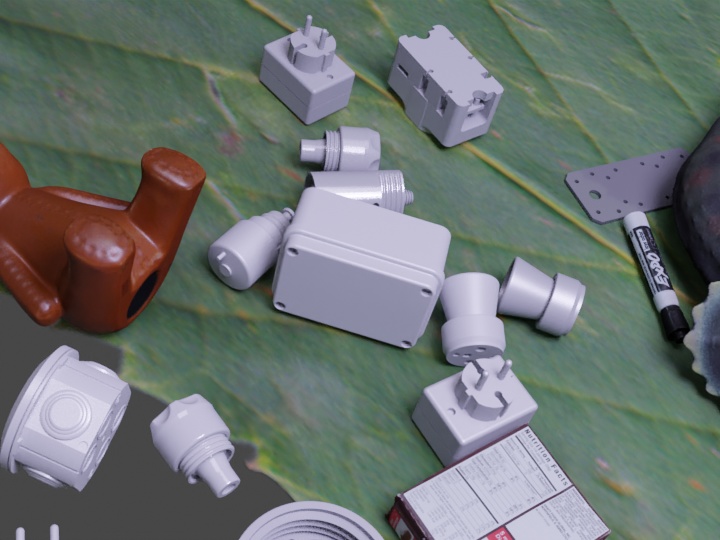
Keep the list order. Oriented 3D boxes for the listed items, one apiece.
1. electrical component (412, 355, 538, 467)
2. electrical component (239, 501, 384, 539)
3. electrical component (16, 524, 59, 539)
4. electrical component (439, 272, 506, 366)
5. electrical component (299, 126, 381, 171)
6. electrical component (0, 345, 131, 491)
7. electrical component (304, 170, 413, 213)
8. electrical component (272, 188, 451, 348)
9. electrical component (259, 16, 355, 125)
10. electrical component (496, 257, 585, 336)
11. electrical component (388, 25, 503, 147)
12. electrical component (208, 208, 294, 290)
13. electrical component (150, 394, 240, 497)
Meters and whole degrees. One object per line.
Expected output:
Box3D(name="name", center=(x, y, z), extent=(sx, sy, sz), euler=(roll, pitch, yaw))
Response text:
Box3D(name="electrical component", center=(0.080, 0.084, 0.710), extent=(0.066, 0.076, 0.047), euler=(-21, 60, -27))
Box3D(name="electrical component", center=(-0.028, 0.185, 0.616), extent=(0.108, 0.060, 0.108), euler=(7, 51, -9))
Box3D(name="electrical component", center=(-0.178, 0.177, 0.594), extent=(0.083, 0.047, 0.075), euler=(-2, 53, -15))
Box3D(name="electrical component", center=(0.079, 0.036, 0.765), extent=(0.045, 0.045, 0.055), euler=(3, 62, -11))
Box3D(name="electrical component", center=(-0.017, -0.092, 0.847), extent=(0.062, 0.043, 0.043), euler=(3, 52, -10))
Box3D(name="electrical component", center=(-0.176, 0.090, 0.643), extent=(0.051, 0.080, 0.080), euler=(25, 51, 0))
Box3D(name="electrical component", center=(0.001, -0.054, 0.821), extent=(0.081, 0.043, 0.043), euler=(-3, 53, -16))
Box3D(name="electrical component", center=(0.000, 0.000, 0.757), extent=(0.113, 0.078, 0.057), euler=(17, 48, 0))
Box3D(name="electrical component", center=(-0.041, -0.173, 0.882), extent=(0.047, 0.076, 0.065), euler=(-31, 65, -31))
Box3D(name="electrical component", center=(0.133, 0.020, 0.794), extent=(0.055, 0.045, 0.045), euler=(21, 51, 3))
Box3D(name="electrical component", center=(0.070, -0.152, 0.907), extent=(0.050, 0.055, 0.089), euler=(-24, 61, -28))
Box3D(name="electrical component", center=(-0.075, -0.019, 0.777), extent=(0.040, 0.040, 0.078), euler=(35, 52, 14))
Box3D(name="electrical component", center=(-0.099, 0.112, 0.667), extent=(0.043, 0.043, 0.062), euler=(-27, 64, -30))
